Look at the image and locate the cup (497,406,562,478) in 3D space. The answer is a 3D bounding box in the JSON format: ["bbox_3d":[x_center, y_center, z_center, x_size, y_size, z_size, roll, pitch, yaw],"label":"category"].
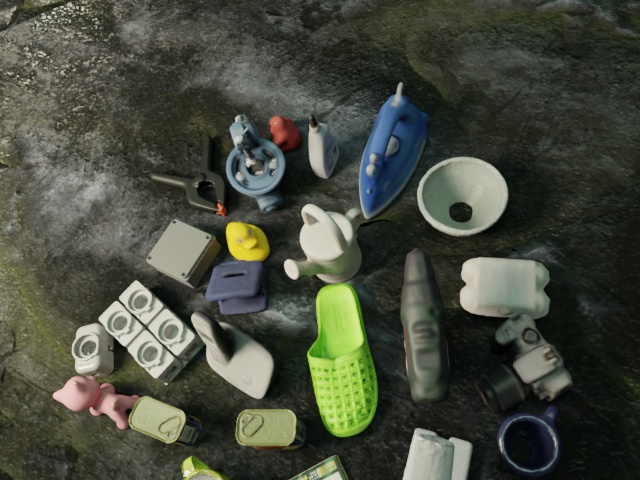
[{"bbox_3d":[0.325,0.309,0.883,0.091,0.095,0.118,36,76,25],"label":"cup"}]

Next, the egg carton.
[{"bbox_3d":[0.324,0.086,1.008,0.150,0.069,0.107,2,65,13],"label":"egg carton"}]

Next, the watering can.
[{"bbox_3d":[0.011,0.005,1.045,0.100,0.194,0.173,17,69,20],"label":"watering can"}]

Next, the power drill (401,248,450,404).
[{"bbox_3d":[0.169,0.155,0.928,0.075,0.209,0.229,-7,63,9],"label":"power drill"}]

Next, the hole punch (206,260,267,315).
[{"bbox_3d":[-0.160,0.083,1.102,0.108,0.091,0.101,-8,63,8],"label":"hole punch"}]

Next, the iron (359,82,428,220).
[{"bbox_3d":[0.131,-0.181,1.142,0.118,0.142,0.258,15,68,19],"label":"iron"}]

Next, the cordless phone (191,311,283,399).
[{"bbox_3d":[-0.150,0.193,0.991,0.147,0.185,0.094,25,72,22],"label":"cordless phone"}]

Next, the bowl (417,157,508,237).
[{"bbox_3d":[0.271,-0.071,1.095,0.167,0.075,0.167,-5,63,10],"label":"bowl"}]

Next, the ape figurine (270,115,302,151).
[{"bbox_3d":[-0.082,-0.238,1.244,0.076,0.092,0.078,25,72,22],"label":"ape figurine"}]

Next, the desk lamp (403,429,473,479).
[{"bbox_3d":[0.152,0.368,0.823,0.117,0.214,0.203,10,67,17],"label":"desk lamp"}]

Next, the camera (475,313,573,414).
[{"bbox_3d":[0.316,0.208,0.931,0.137,0.101,0.143,-28,62,-3],"label":"camera"}]

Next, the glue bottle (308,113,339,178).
[{"bbox_3d":[0.000,-0.200,1.161,0.037,0.173,0.078,16,68,19],"label":"glue bottle"}]

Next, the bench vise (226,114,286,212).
[{"bbox_3d":[-0.154,-0.181,1.159,0.121,0.220,0.207,-36,62,-7],"label":"bench vise"}]

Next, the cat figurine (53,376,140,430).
[{"bbox_3d":[-0.408,0.287,1.039,0.127,0.118,0.067,14,68,18],"label":"cat figurine"}]

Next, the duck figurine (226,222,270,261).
[{"bbox_3d":[-0.154,-0.007,1.148,0.077,0.086,0.104,-43,63,-10],"label":"duck figurine"}]
